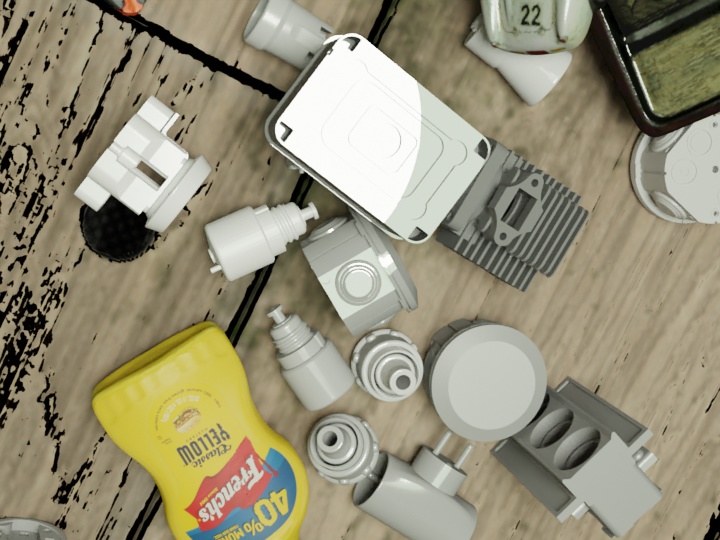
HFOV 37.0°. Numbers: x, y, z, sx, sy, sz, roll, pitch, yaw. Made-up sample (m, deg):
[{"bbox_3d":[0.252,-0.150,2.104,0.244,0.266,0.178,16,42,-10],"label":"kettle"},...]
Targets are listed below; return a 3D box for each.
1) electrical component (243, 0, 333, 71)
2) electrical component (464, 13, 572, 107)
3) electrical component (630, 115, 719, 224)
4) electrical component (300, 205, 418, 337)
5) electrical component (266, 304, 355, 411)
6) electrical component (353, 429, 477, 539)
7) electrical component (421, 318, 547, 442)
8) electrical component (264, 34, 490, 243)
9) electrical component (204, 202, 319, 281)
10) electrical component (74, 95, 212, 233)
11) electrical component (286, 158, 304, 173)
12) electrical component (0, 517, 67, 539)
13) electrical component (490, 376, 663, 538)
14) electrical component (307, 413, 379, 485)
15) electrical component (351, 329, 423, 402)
[{"bbox_3d":[-0.045,-0.152,0.686,0.046,0.040,0.040,28,92,-20],"label":"electrical component"},{"bbox_3d":[0.102,-0.146,0.715,0.065,0.044,0.044,37,90,-9],"label":"electrical component"},{"bbox_3d":[0.234,-0.071,0.745,0.080,0.051,0.080,-2,99,-11],"label":"electrical component"},{"bbox_3d":[0.000,0.000,0.697,0.051,0.080,0.080,-30,103,0],"label":"electrical component"},{"bbox_3d":[-0.036,0.058,0.717,0.040,0.040,0.078,-34,103,-5],"label":"electrical component"},{"bbox_3d":[0.048,0.148,0.745,0.077,0.043,0.079,34,91,-14],"label":"electrical component"},{"bbox_3d":[0.083,0.073,0.737,0.080,0.051,0.080,-2,98,-11],"label":"electrical component"},{"bbox_3d":[0.009,-0.077,0.632,0.113,0.057,0.078,37,90,-13],"label":"electrical component"},{"bbox_3d":[-0.065,-0.023,0.700,0.078,0.040,0.040,-25,102,-7],"label":"electrical component"},{"bbox_3d":[-0.131,-0.061,0.673,0.057,0.058,0.078,38,90,-11],"label":"electrical component"},{"bbox_3d":[0.004,-0.093,0.692,0.096,0.062,0.061,1,98,-11],"label":"electrical component"},{"bbox_3d":[-0.221,0.194,0.695,0.055,0.055,0.047,10,100,-12],"label":"electrical component"},{"bbox_3d":[0.146,0.125,0.721,0.079,0.121,0.063,-43,106,-3],"label":"electrical component"},{"bbox_3d":[-0.014,0.116,0.715,0.048,0.062,0.048,-3,73,9],"label":"electrical component"},{"bbox_3d":[0.022,0.068,0.719,0.048,0.062,0.048,-2,99,-11],"label":"electrical component"}]
